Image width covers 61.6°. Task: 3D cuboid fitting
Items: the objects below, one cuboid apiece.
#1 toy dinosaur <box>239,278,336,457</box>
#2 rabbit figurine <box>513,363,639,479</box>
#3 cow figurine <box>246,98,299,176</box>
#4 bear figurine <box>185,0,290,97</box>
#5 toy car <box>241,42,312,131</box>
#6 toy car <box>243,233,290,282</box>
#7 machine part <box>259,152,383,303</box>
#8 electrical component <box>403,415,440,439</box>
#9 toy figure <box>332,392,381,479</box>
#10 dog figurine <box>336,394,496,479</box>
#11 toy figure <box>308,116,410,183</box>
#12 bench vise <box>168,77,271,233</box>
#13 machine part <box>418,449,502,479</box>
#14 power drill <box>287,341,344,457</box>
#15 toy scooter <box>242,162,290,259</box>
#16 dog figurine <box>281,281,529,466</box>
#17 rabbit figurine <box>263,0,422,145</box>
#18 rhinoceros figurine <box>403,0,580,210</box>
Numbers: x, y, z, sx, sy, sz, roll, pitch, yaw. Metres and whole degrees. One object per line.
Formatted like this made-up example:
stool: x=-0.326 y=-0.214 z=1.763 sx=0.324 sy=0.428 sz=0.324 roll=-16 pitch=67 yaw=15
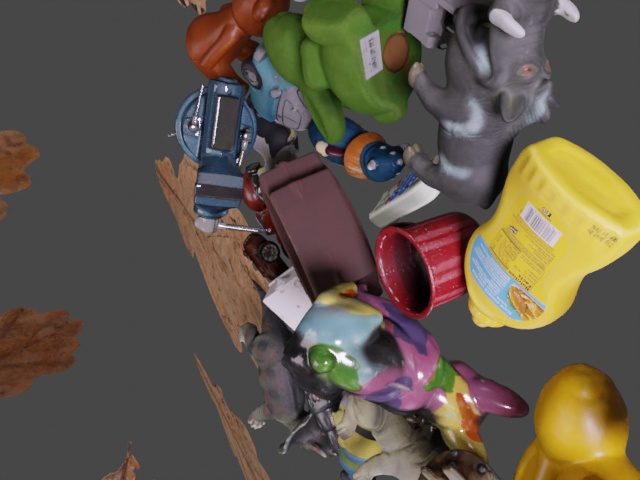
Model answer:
toy dinosaur: x=-0.079 y=0.266 z=1.102 sx=0.192 sy=0.131 sz=0.404 roll=-22 pitch=81 yaw=54
rabbit figurine: x=0.220 y=0.185 z=0.411 sx=0.162 sy=0.122 sz=0.173 roll=98 pitch=161 yaw=-62
cow figurine: x=-0.093 y=-0.183 z=0.858 sx=0.167 sy=0.068 sz=0.098 roll=55 pitch=146 yaw=29
bear figurine: x=-0.097 y=-0.298 z=0.764 sx=0.196 sy=0.131 sz=0.120 roll=-11 pitch=59 yaw=38
toy car: x=-0.032 y=-0.191 z=0.681 sx=0.103 sy=0.109 sz=0.161 roll=49 pitch=162 yaw=8
toy car: x=-0.062 y=0.071 z=0.920 sx=0.202 sy=0.053 sz=0.089 roll=54 pitch=161 yaw=-21
machine part: x=-0.001 y=-0.002 z=0.701 sx=0.201 sy=0.087 sz=0.201 roll=132 pitch=114 yaw=-82
electrical component: x=0.119 y=0.186 z=0.635 sx=0.102 sy=0.078 sz=0.045 roll=-123 pitch=25 yaw=-49
toy figure: x=0.072 y=0.300 z=0.817 sx=0.089 sy=0.082 sz=0.180 roll=11 pitch=114 yaw=25
dog figurine: x=0.128 y=0.240 z=0.662 sx=0.191 sy=0.121 sz=0.172 roll=-16 pitch=93 yaw=52
toy figure: x=0.045 y=-0.105 z=0.619 sx=0.155 sy=0.064 sz=0.057 roll=41 pitch=179 yaw=44
bench vise: x=-0.157 y=-0.132 z=0.808 sx=0.241 sy=0.129 sz=0.223 roll=-133 pitch=39 yaw=-64
machine part: x=0.164 y=0.276 z=0.516 sx=0.243 sy=0.079 sz=0.079 roll=50 pitch=168 yaw=-29
power drill: x=0.019 y=0.242 z=0.914 sx=0.207 sy=0.086 sz=0.232 roll=97 pitch=150 yaw=-58
toy scooter: x=-0.079 y=-0.059 z=0.879 sx=0.184 sy=0.075 sz=0.135 roll=59 pitch=174 yaw=17
dog figurine: x=0.089 y=0.138 z=0.535 sx=0.219 sy=0.191 sz=0.108 roll=32 pitch=97 yaw=18
rabbit figurine: x=0.018 y=-0.189 z=0.555 sx=0.170 sy=0.121 sz=0.158 roll=25 pitch=151 yaw=41
rhinoceros figurine: x=0.127 y=-0.109 z=0.418 sx=0.112 sy=0.073 sz=0.190 roll=53 pitch=150 yaw=40
